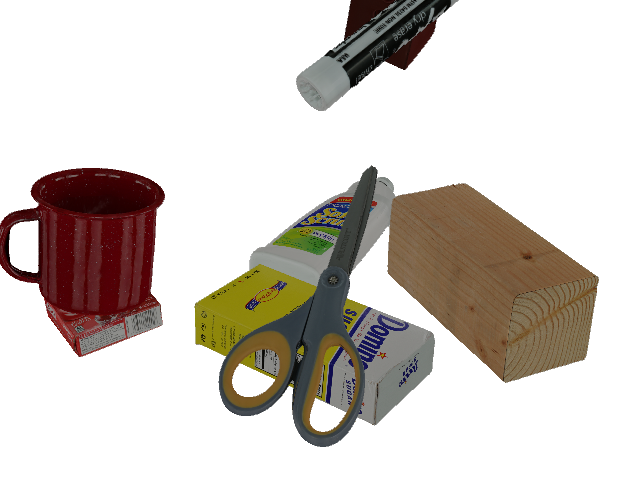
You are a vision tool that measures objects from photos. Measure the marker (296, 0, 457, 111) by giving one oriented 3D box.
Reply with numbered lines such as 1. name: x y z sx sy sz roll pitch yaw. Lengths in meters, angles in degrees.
1. marker: 0.039 -0.099 0.471 0.121 0.020 0.020 -41 16 -19

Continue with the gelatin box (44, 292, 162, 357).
1. gelatin box: -0.205 0.065 1.005 0.089 0.030 0.073 -20 40 -27

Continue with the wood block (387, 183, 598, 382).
1. wood block: 0.153 0.032 0.996 0.090 0.090 0.206 -12 31 -23

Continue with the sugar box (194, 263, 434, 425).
1. sugar box: -0.006 0.078 0.858 0.176 0.048 0.093 18 31 29

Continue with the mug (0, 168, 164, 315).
1. mug: -0.172 0.003 0.764 0.117 0.081 0.093 -5 26 -26

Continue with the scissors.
1. scissors: -0.011 0.034 0.664 0.096 0.201 0.016 -3 -36 6

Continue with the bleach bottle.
1. bleach bottle: 0.018 -0.012 1.321 0.103 0.068 0.250 14 36 24

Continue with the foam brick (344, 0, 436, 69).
1. foam brick: 0.054 -0.171 0.753 0.053 0.051 0.078 27 -34 13
